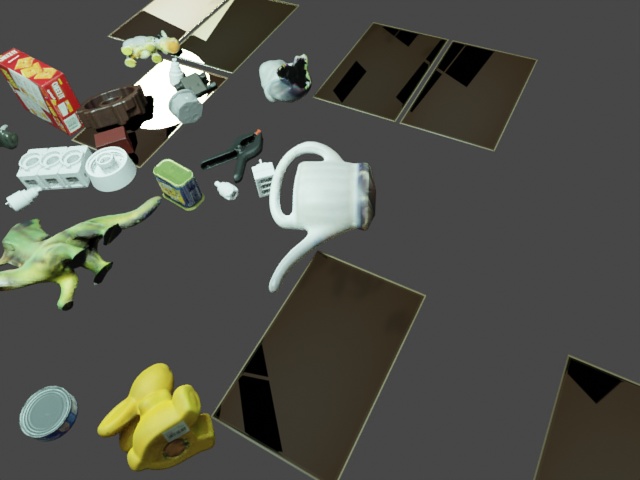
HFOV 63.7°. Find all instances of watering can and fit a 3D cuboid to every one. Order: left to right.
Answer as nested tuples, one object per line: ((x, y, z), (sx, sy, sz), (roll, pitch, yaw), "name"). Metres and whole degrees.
((0.003, -0.054, 1.071), (0.224, 0.102, 0.354), (1, 66, 6), "watering can")

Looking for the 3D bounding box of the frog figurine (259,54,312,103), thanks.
((-0.103, -0.420, 1.366), (0.159, 0.121, 0.139), (1, 54, 52), "frog figurine")

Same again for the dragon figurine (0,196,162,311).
((-0.540, 0.000, 1.065), (0.243, 0.119, 0.419), (17, 41, 14), "dragon figurine")
